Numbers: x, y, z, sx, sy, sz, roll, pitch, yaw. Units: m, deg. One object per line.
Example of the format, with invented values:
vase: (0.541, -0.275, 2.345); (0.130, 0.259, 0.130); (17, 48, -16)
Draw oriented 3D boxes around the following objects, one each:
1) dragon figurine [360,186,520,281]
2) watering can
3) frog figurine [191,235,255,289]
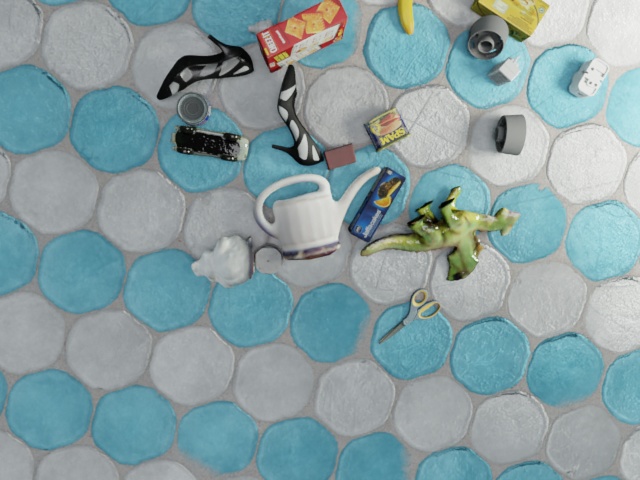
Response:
dragon figurine: (0.335, 0.012, 1.379); (0.409, 0.124, 0.240); (-32, 105, 8)
watering can: (0.004, -0.068, 1.343); (0.348, 0.104, 0.223); (-11, 96, -2)
frog figurine: (-0.252, 0.057, 1.334); (0.160, 0.125, 0.135); (-4, 116, -14)
